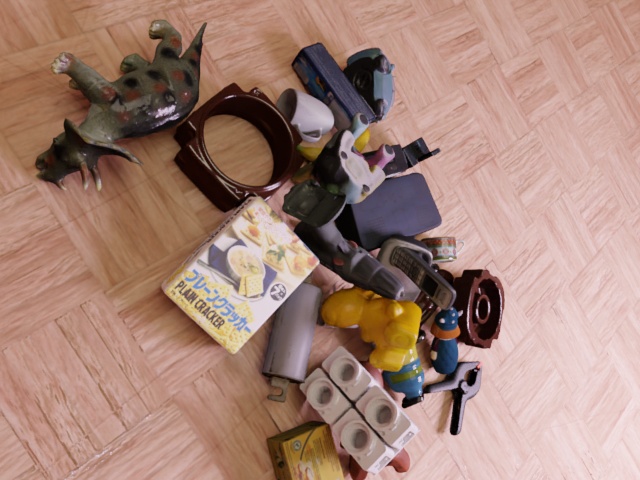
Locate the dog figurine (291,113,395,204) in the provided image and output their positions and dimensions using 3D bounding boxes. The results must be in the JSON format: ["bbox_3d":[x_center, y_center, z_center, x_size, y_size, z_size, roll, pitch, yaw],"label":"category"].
[{"bbox_3d":[0.023,-0.116,0.980,0.108,0.219,0.191,41,52,-14],"label":"dog figurine"}]

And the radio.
[{"bbox_3d":[0.140,-0.057,1.126,0.229,0.073,0.131,-17,85,-34],"label":"radio"}]

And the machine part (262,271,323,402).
[{"bbox_3d":[-0.047,0.162,0.953,0.079,0.079,0.243,22,66,-25],"label":"machine part"}]

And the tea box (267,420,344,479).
[{"bbox_3d":[-0.017,0.406,0.912,0.098,0.068,0.169,-9,81,-33],"label":"tea box"}]

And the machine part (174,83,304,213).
[{"bbox_3d":[-0.144,-0.166,0.978,0.201,0.087,0.201,49,58,-13],"label":"machine part"}]

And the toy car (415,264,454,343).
[{"bbox_3d":[0.224,0.134,1.138,0.202,0.053,0.089,-42,103,-33],"label":"toy car"}]

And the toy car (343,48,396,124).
[{"bbox_3d":[0.120,-0.326,1.169,0.103,0.109,0.161,-4,88,-49],"label":"toy car"}]

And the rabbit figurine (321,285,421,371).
[{"bbox_3d":[0.091,0.128,0.964,0.173,0.121,0.162,15,53,5],"label":"rabbit figurine"}]

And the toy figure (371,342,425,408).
[{"bbox_3d":[0.157,0.231,1.052,0.089,0.082,0.180,-23,87,-18],"label":"toy figure"}]

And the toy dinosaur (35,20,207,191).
[{"bbox_3d":[-0.281,-0.233,0.876,0.405,0.131,0.192,-40,93,-30],"label":"toy dinosaur"}]

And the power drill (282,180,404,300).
[{"bbox_3d":[0.033,-0.001,0.904,0.086,0.232,0.207,-53,145,-12],"label":"power drill"}]

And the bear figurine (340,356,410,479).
[{"bbox_3d":[0.087,0.319,0.986,0.120,0.131,0.196,-14,50,0],"label":"bear figurine"}]

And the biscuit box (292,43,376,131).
[{"bbox_3d":[0.027,-0.310,1.114,0.063,0.059,0.202,-32,86,-34],"label":"biscuit box"}]

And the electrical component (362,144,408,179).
[{"bbox_3d":[0.112,-0.149,1.107,0.134,0.115,0.058,-18,91,-33],"label":"electrical component"}]

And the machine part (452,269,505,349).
[{"bbox_3d":[0.342,0.149,1.174,0.179,0.056,0.179,1,89,-47],"label":"machine part"}]

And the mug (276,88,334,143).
[{"bbox_3d":[-0.023,-0.239,1.066,0.107,0.081,0.110,7,50,-37],"label":"mug"}]

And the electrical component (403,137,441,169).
[{"bbox_3d":[0.202,-0.186,1.169,0.075,0.119,0.047,-34,96,-30],"label":"electrical component"}]

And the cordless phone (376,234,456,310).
[{"bbox_3d":[0.184,0.088,1.030,0.089,0.146,0.184,-8,40,-32],"label":"cordless phone"}]

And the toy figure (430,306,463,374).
[{"bbox_3d":[0.256,0.201,1.104,0.064,0.058,0.154,-29,123,-49],"label":"toy figure"}]
